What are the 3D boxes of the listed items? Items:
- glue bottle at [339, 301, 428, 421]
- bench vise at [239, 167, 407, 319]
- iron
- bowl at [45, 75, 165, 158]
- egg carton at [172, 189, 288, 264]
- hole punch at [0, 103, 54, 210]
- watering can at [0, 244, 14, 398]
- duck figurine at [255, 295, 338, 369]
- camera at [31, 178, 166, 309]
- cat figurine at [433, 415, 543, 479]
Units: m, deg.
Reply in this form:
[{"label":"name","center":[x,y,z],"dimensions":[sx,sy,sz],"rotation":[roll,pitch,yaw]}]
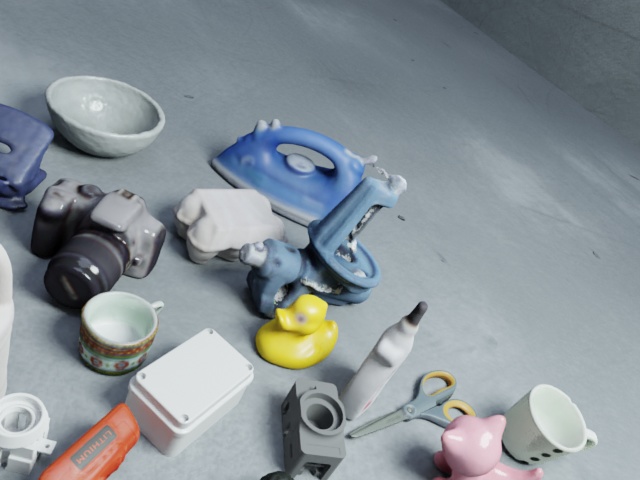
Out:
[{"label":"glue bottle","center":[0.076,0.131,0.648],"dimensions":[0.037,0.173,0.078],"rotation":[36,35,13]},{"label":"bench vise","center":[0.014,0.011,0.720],"dimensions":[0.208,0.219,0.121],"rotation":[-14,52,-44]},{"label":"iron","center":[-0.039,-0.125,0.928],"dimensions":[0.258,0.141,0.118],"rotation":[23,35,-6]},{"label":"bowl","center":[-0.322,-0.174,0.858],"dimensions":[0.168,0.074,0.167],"rotation":[18,35,-13]},{"label":"egg carton","center":[-0.124,-0.020,0.799],"dimensions":[0.151,0.069,0.107],"rotation":[-4,46,-38]},{"label":"hole punch","center":[-0.396,-0.106,0.706],"dimensions":[0.109,0.091,0.101],"rotation":[21,35,-9]},{"label":"watering can","center":[-0.296,0.071,0.455],"dimensions":[0.172,0.194,0.101],"rotation":[40,36,18]},{"label":"duck figurine","center":[-0.019,0.103,0.696],"dimensions":[0.105,0.086,0.077],"rotation":[3,41,-31]},{"label":"camera","center":[-0.263,0.001,0.650],"dimensions":[0.143,0.100,0.137],"rotation":[24,35,-5]},{"label":"cat figurine","center":[0.178,0.241,0.624],"dimensions":[0.128,0.117,0.067],"rotation":[27,34,0]}]
